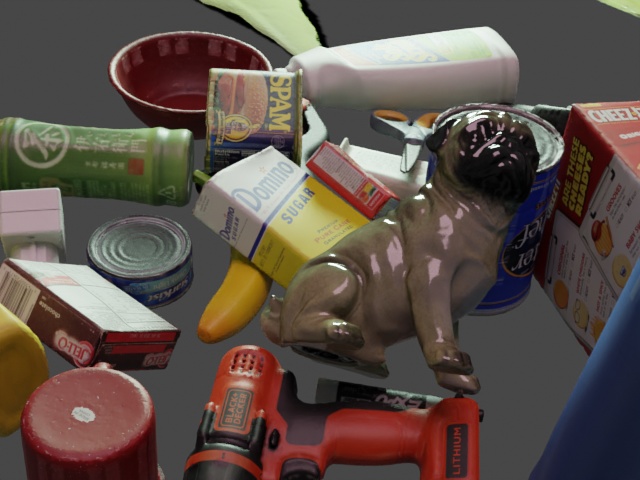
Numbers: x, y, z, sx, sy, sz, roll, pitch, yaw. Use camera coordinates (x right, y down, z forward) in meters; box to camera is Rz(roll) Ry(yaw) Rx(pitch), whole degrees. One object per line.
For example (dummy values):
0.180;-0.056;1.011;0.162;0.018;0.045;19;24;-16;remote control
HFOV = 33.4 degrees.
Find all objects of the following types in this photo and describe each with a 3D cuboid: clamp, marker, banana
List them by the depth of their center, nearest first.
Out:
0.057;0.118;0.768;0.121;0.020;0.020;8;38;4;marker
-0.069;0.016;0.870;0.069;0.037;0.198;3;40;-11;banana
-0.028;-0.074;0.993;0.120;0.039;0.171;25;44;8;clamp
0.233;-0.108;1.002;0.165;0.036;0.209;12;7;16;clamp

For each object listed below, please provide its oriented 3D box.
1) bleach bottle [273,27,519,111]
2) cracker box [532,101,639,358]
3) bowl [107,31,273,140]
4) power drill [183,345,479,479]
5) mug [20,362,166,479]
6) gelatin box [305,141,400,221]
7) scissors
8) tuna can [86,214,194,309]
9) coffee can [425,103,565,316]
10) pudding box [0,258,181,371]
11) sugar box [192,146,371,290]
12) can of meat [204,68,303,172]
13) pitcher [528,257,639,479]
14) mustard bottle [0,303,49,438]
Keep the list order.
0.071;-0.169;1.106;0.250;0.068;0.102;-8;37;-12;bleach bottle
0.246;0.019;0.798;0.072;0.164;0.214;-5;39;-16;cracker box
-0.128;-0.146;1.058;0.162;0.055;0.162;3;38;-2;bowl
0.007;0.152;0.687;0.187;0.057;0.184;8;43;3;power drill
-0.144;0.128;0.682;0.093;0.081;0.117;4;38;-1;mug
0.031;-0.049;0.916;0.073;0.030;0.089;41;6;8;gelatin box
0.072;-0.097;1.008;0.096;0.016;0.201;14;22;21;scissors
-0.145;0.016;0.864;0.086;0.034;0.086;2;38;-2;tuna can
0.131;-0.024;0.859;0.103;0.140;0.103;3;38;-3;coffee can
-0.171;0.055;0.777;0.114;0.039;0.089;32;10;28;pudding box
-0.006;0.001;0.850;0.176;0.048;0.093;40;38;13;sugar box
-0.058;-0.105;0.946;0.084;0.057;0.102;2;54;-4;can of meat
0.218;0.100;0.625;0.145;0.243;0.149;18;45;12;pitcher
-0.268;0.052;0.754;0.192;0.096;0.058;33;51;32;mustard bottle
